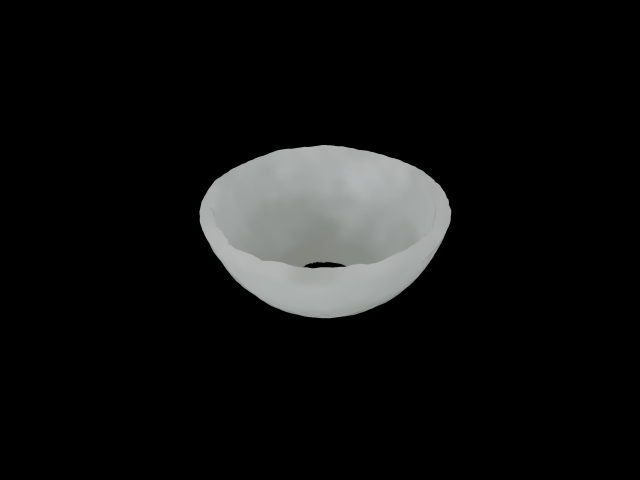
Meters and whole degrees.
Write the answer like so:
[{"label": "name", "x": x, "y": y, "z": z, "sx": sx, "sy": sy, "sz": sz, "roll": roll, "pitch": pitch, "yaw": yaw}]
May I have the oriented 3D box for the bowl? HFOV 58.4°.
[{"label": "bowl", "x": 0.004, "y": 0.001, "z": 0.400, "sx": 0.167, "sy": 0.075, "sz": 0.167, "roll": 0, "pitch": 35, "yaw": 0}]
